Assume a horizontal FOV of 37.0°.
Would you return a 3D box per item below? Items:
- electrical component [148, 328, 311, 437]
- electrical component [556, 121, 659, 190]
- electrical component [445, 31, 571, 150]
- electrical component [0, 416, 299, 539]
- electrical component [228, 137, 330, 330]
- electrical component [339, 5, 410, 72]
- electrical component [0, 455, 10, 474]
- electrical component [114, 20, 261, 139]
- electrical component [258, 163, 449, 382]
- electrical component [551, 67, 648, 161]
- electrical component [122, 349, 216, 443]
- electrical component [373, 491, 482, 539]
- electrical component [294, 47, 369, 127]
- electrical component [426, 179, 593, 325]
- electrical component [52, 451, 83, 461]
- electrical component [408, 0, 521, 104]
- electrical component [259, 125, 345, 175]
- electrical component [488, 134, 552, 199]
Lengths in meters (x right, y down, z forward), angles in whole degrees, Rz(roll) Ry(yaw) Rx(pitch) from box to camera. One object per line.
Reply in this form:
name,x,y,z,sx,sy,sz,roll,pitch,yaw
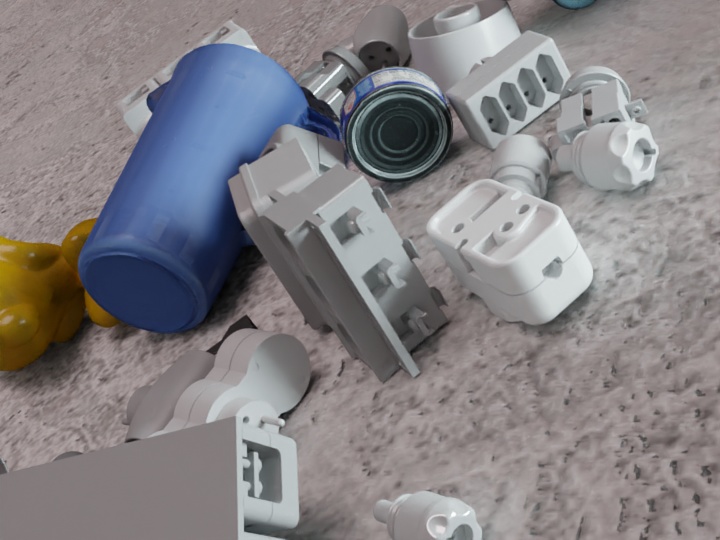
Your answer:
electrical component,-0.076,0.097,0.670,0.074,0.052,0.138,5,49,48
electrical component,0.156,-0.073,0.692,0.062,0.043,0.043,4,48,49
electrical component,0.108,-0.144,0.836,0.083,0.047,0.075,-37,30,-4
electrical component,-0.121,0.154,0.582,0.186,0.060,0.105,-17,63,28
electrical component,-0.038,-0.024,0.745,0.057,0.113,0.078,-30,30,2
electrical component,0.006,-0.212,1.037,0.079,0.043,0.077,-21,33,23
electrical component,-0.306,0.160,0.768,0.064,0.099,0.099,-7,39,49
electrical component,-0.160,-0.171,1.097,0.150,0.089,0.062,-37,30,-4
electrical component,0.000,0.000,0.665,0.063,0.121,0.079,-38,30,-11
electrical component,0.161,-0.106,0.733,0.066,0.048,0.055,-19,41,25
electrical component,-0.132,0.097,0.733,0.079,0.044,0.077,-5,41,41
electrical component,0.030,0.128,0.541,0.061,0.035,0.035,5,48,51
electrical component,-0.025,-0.168,0.994,0.057,0.058,0.078,-47,32,-15
electrical component,0.091,-0.009,0.649,0.054,0.059,0.095,-41,31,-10
electrical component,-0.187,0.146,0.723,0.044,0.044,0.065,-46,27,-19
electrical component,0.091,-0.193,0.931,0.099,0.064,0.099,-17,24,8
electrical component,-0.048,-0.062,0.828,0.053,0.059,0.095,-50,34,42
electrical component,0.106,-0.057,0.722,0.040,0.040,0.078,-16,36,30
